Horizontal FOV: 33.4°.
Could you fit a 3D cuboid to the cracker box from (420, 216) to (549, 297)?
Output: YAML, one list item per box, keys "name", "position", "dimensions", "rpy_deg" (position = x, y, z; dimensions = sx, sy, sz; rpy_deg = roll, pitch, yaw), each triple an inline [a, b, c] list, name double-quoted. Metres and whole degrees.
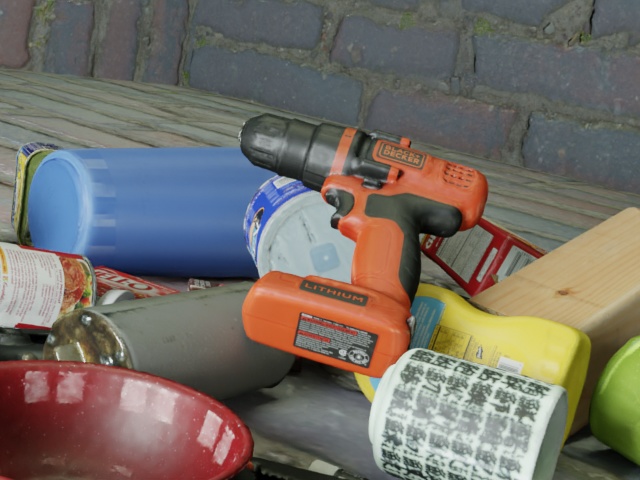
- name: "cracker box"
  position: [0.198, 0.041, 1.022]
  dimensions: [0.164, 0.072, 0.214]
  rpy_deg: [28, 6, -12]

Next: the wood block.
- name: "wood block"
  position: [0.214, 0.057, 0.820]
  dimensions: [0.205, 0.090, 0.091]
  rpy_deg: [-25, 31, -34]

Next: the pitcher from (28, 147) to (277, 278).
- name: "pitcher"
  position: [-0.147, -0.022, 0.997]
  dimensions: [0.242, 0.149, 0.145]
  rpy_deg: [-1, 29, -43]

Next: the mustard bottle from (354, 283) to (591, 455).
- name: "mustard bottle"
  position: [0.081, 0.082, 0.732]
  dimensions: [0.192, 0.096, 0.058]
  rpy_deg: [16, 0, 31]

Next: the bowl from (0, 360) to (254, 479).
- name: "bowl"
  position: [-0.115, 0.110, 0.512]
  dimensions: [0.162, 0.055, 0.162]
  rpy_deg: [10, 11, -2]

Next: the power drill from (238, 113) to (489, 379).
- name: "power drill"
  position: [0.012, -0.007, 0.718]
  dimensions: [0.184, 0.057, 0.187]
  rpy_deg: [15, 47, 7]

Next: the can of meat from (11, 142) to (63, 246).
- name: "can of meat"
  position: [-0.268, -0.043, 1.041]
  dimensions: [0.057, 0.102, 0.084]
  rpy_deg: [5, 10, -24]

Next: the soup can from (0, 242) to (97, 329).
- name: "soup can"
  position: [-0.215, 0.036, 0.735]
  dimensions: [0.102, 0.068, 0.069]
  rpy_deg: [12, 7, -40]

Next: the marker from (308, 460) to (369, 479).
- name: "marker"
  position: [0.048, 0.147, 0.574]
  dimensions: [0.121, 0.020, 0.020]
  rpy_deg: [16, 12, 25]

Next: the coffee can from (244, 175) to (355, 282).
- name: "coffee can"
  position: [-0.006, 0.001, 0.862]
  dimensions: [0.102, 0.103, 0.140]
  rpy_deg: [8, 9, -10]

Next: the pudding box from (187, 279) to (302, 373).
- name: "pudding box"
  position: [-0.060, 0.065, 0.838]
  dimensions: [0.090, 0.039, 0.113]
  rpy_deg: [9, 11, -10]

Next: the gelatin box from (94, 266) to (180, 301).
- name: "gelatin box"
  position: [-0.168, 0.047, 0.858]
  dimensions: [0.089, 0.030, 0.073]
  rpy_deg: [16, 12, 28]

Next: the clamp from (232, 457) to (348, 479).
- name: "clamp"
  position: [0.013, 0.148, 0.486]
  dimensions: [0.210, 0.036, 0.164]
  rpy_deg: [16, 13, 40]

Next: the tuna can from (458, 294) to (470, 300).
- name: "tuna can"
  position: [0.109, 0.071, 0.982]
  dimensions: [0.086, 0.034, 0.086]
  rpy_deg: [10, 11, -2]

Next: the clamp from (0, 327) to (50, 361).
- name: "clamp"
  position: [-0.195, 0.076, 0.657]
  dimensions: [0.171, 0.039, 0.120]
  rpy_deg: [2, 14, -37]
